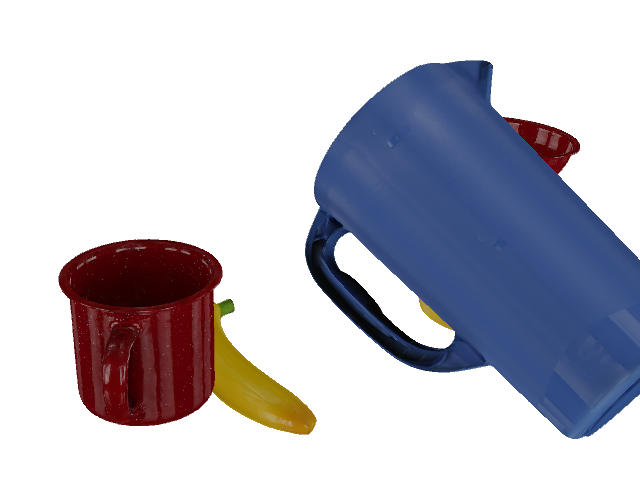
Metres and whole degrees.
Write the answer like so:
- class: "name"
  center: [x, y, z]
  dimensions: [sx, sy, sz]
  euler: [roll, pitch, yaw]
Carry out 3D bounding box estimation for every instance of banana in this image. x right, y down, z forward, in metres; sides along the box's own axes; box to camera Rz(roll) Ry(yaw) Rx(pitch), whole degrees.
- class: "banana"
  center: [-0.070, 0.092, 0.841]
  dimensions: [0.069, 0.037, 0.198]
  euler: [-8, 30, -22]

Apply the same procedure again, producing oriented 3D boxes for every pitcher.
- class: "pitcher"
  center: [0.111, 0.015, 0.697]
  dimensions: [0.144, 0.243, 0.149]
  euler: [-29, -24, -32]

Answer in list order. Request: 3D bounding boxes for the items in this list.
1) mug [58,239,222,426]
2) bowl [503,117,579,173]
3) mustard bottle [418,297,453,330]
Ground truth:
- class: "mug"
  center: [-0.104, 0.060, 0.616]
  dimensions: [0.093, 0.081, 0.117]
  euler: [2, 24, 1]
- class: "bowl"
  center: [0.220, -0.099, 1.257]
  dimensions: [0.162, 0.055, 0.162]
  euler: [5, 23, -2]
- class: "mustard bottle"
  center: [0.148, 0.051, 0.984]
  dimensions: [0.096, 0.058, 0.192]
  euler: [-29, 39, -31]
